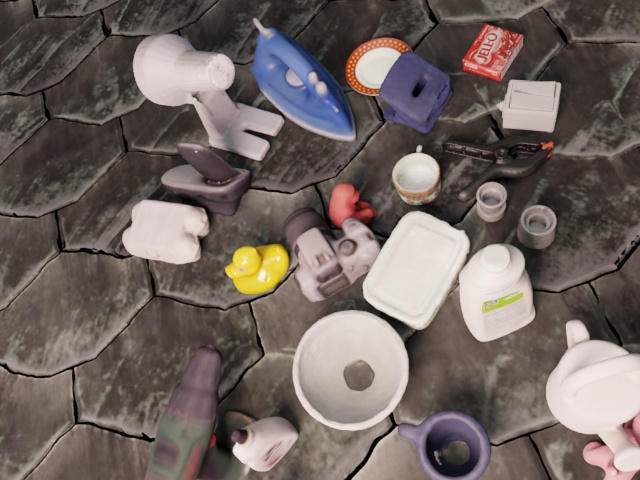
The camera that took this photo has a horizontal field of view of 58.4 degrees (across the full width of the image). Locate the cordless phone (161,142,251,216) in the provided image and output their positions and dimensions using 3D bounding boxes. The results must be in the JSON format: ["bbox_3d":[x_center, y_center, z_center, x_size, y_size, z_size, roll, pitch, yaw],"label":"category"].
[{"bbox_3d":[-0.212,-0.123,0.970,0.147,0.185,0.094,5,69,18],"label":"cordless phone"}]

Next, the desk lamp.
[{"bbox_3d":[-0.195,-0.259,1.009,0.202,0.214,0.118,19,74,22],"label":"desk lamp"}]

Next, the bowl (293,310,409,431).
[{"bbox_3d":[0.049,0.191,0.825,0.167,0.075,0.167,-6,66,13],"label":"bowl"}]

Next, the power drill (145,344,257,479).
[{"bbox_3d":[-0.154,0.269,0.772,0.075,0.209,0.230,13,71,20],"label":"power drill"}]

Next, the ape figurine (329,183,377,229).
[{"bbox_3d":[0.046,-0.060,0.925,0.076,0.092,0.077,-23,63,5],"label":"ape figurine"}]

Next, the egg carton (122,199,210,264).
[{"bbox_3d":[-0.270,-0.014,1.004,0.150,0.069,0.107,7,69,18],"label":"egg carton"}]

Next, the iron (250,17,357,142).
[{"bbox_3d":[-0.031,-0.289,1.017,0.119,0.142,0.257,-41,63,-4],"label":"iron"}]

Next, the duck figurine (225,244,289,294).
[{"bbox_3d":[-0.105,0.036,0.928,0.104,0.086,0.077,-31,63,1],"label":"duck figurine"}]

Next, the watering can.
[{"bbox_3d":[0.338,0.179,0.684,0.101,0.194,0.172,-35,63,-1],"label":"watering can"}]

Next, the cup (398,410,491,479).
[{"bbox_3d":[0.162,0.270,0.748,0.117,0.095,0.092,13,71,20],"label":"cup"}]

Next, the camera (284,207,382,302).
[{"bbox_3d":[0.008,0.003,0.903,0.143,0.101,0.136,-31,63,1],"label":"camera"}]

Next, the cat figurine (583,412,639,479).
[{"bbox_3d":[0.388,0.244,0.685,0.128,0.118,0.067,-35,63,-1],"label":"cat figurine"}]

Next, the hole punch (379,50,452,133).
[{"bbox_3d":[0.165,-0.255,0.977,0.100,0.091,0.109,25,76,24],"label":"hole punch"}]

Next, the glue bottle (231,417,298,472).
[{"bbox_3d":[-0.083,0.272,0.771,0.037,0.173,0.078,34,80,26],"label":"glue bottle"}]
